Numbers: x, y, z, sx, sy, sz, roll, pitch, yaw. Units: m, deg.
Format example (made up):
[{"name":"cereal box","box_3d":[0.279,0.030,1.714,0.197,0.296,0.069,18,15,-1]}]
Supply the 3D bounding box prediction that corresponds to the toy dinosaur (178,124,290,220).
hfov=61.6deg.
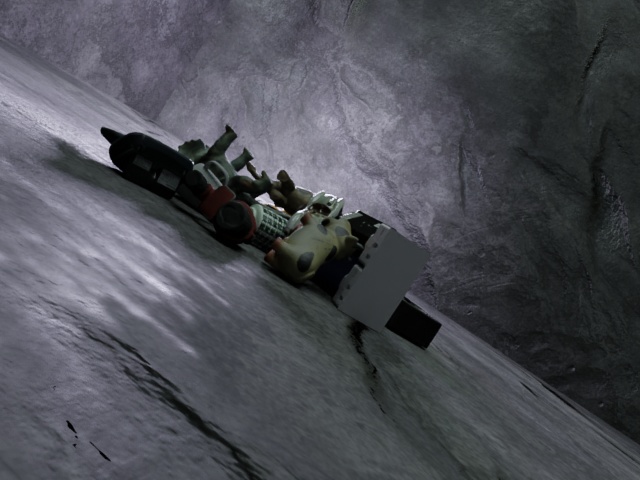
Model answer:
[{"name":"toy dinosaur","box_3d":[-0.227,-0.136,1.300,0.405,0.192,0.131,54,3,37]}]

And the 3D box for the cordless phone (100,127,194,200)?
[{"name":"cordless phone","box_3d":[-0.347,-0.161,1.042,0.184,0.088,0.146,30,1,44]}]

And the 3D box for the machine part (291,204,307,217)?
[{"name":"machine part","box_3d":[-0.003,-0.004,1.329,0.179,0.179,0.056,34,44,11]}]

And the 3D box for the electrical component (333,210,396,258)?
[{"name":"electrical component","box_3d":[0.098,-0.007,1.150,0.134,0.058,0.115,32,29,30]}]

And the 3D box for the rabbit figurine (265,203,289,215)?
[{"name":"rabbit figurine","box_3d":[-0.116,-0.074,1.705,0.173,0.122,0.162,15,-5,18]}]

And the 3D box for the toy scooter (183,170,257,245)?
[{"name":"toy scooter","box_3d":[-0.179,-0.048,1.017,0.184,0.075,0.135,43,-12,23]}]

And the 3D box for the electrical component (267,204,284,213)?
[{"name":"electrical component","box_3d":[-0.118,-0.045,1.549,0.119,0.075,0.048,34,1,-31]}]

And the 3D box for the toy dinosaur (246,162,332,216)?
[{"name":"toy dinosaur","box_3d":[-0.017,-0.085,1.516,0.471,0.105,0.199,34,-2,-12]}]

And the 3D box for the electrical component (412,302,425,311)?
[{"name":"electrical component","box_3d":[0.250,0.207,1.448,0.045,0.078,0.102,-3,23,-42]}]

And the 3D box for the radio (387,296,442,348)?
[{"name":"radio","box_3d":[0.195,0.173,1.316,0.131,0.073,0.230,32,4,-16]}]

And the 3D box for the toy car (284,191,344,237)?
[{"name":"toy car","box_3d":[-0.009,-0.048,1.174,0.074,0.056,0.202,21,34,15]}]

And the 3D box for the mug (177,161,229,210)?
[{"name":"mug","box_3d":[-0.230,-0.105,1.129,0.107,0.109,0.081,45,11,2]}]

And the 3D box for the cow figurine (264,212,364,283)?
[{"name":"cow figurine","box_3d":[-0.002,0.014,1.038,0.127,0.085,0.195,45,48,4]}]
